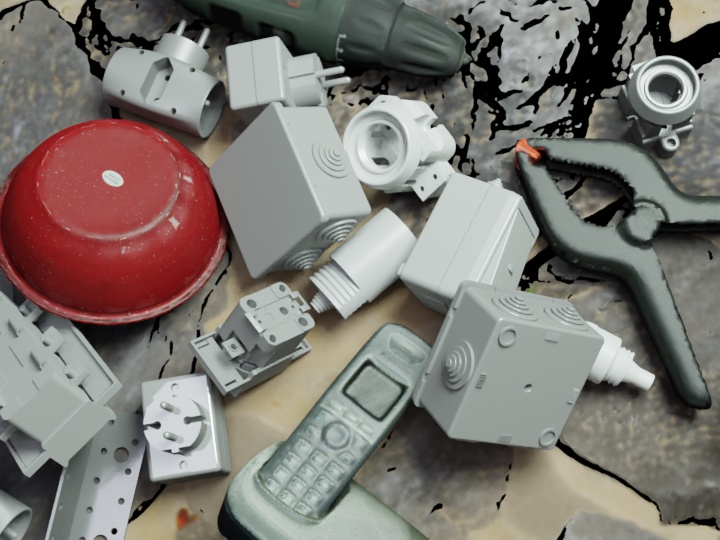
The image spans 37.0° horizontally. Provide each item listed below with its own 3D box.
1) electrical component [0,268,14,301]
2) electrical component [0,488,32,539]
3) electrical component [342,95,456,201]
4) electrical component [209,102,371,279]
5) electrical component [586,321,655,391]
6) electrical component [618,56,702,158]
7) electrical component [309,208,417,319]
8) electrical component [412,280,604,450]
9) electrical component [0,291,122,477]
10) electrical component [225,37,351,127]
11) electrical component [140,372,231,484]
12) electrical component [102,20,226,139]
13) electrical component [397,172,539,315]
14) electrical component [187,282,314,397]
[{"bbox_3d":[-0.304,0.020,0.752,0.099,0.064,0.099,-4,76,18],"label":"electrical component"},{"bbox_3d":[-0.271,0.172,0.710,0.077,0.043,0.079,29,81,11],"label":"electrical component"},{"bbox_3d":[0.024,-0.084,0.731,0.058,0.057,0.078,-42,75,27],"label":"electrical component"},{"bbox_3d":[-0.047,-0.053,0.723,0.048,0.100,0.099,-9,70,-43],"label":"electrical component"},{"bbox_3d":[0.163,0.060,0.706,0.061,0.035,0.035,28,80,8],"label":"electrical component"},{"bbox_3d":[0.205,-0.116,0.735,0.048,0.055,0.066,-18,75,0],"label":"electrical component"},{"bbox_3d":[0.000,0.000,0.730,0.081,0.043,0.043,-40,76,-5],"label":"electrical component"},{"bbox_3d":[0.093,0.062,0.667,0.100,0.048,0.099,11,110,-29],"label":"electrical component"},{"bbox_3d":[-0.216,0.063,0.694,0.079,0.063,0.121,-45,46,-7],"label":"electrical component"},{"bbox_3d":[-0.046,-0.129,0.749,0.077,0.066,0.047,-9,76,11],"label":"electrical component"},{"bbox_3d":[-0.117,0.101,0.697,0.047,0.076,0.065,-10,75,2],"label":"electrical component"},{"bbox_3d":[-0.134,-0.143,0.776,0.077,0.043,0.079,20,78,9],"label":"electrical component"},{"bbox_3d":[0.079,-0.016,0.711,0.061,0.061,0.096,22,78,28],"label":"electrical component"},{"bbox_3d":[-0.066,0.044,0.707,0.081,0.063,0.042,-25,70,-45],"label":"electrical component"}]
